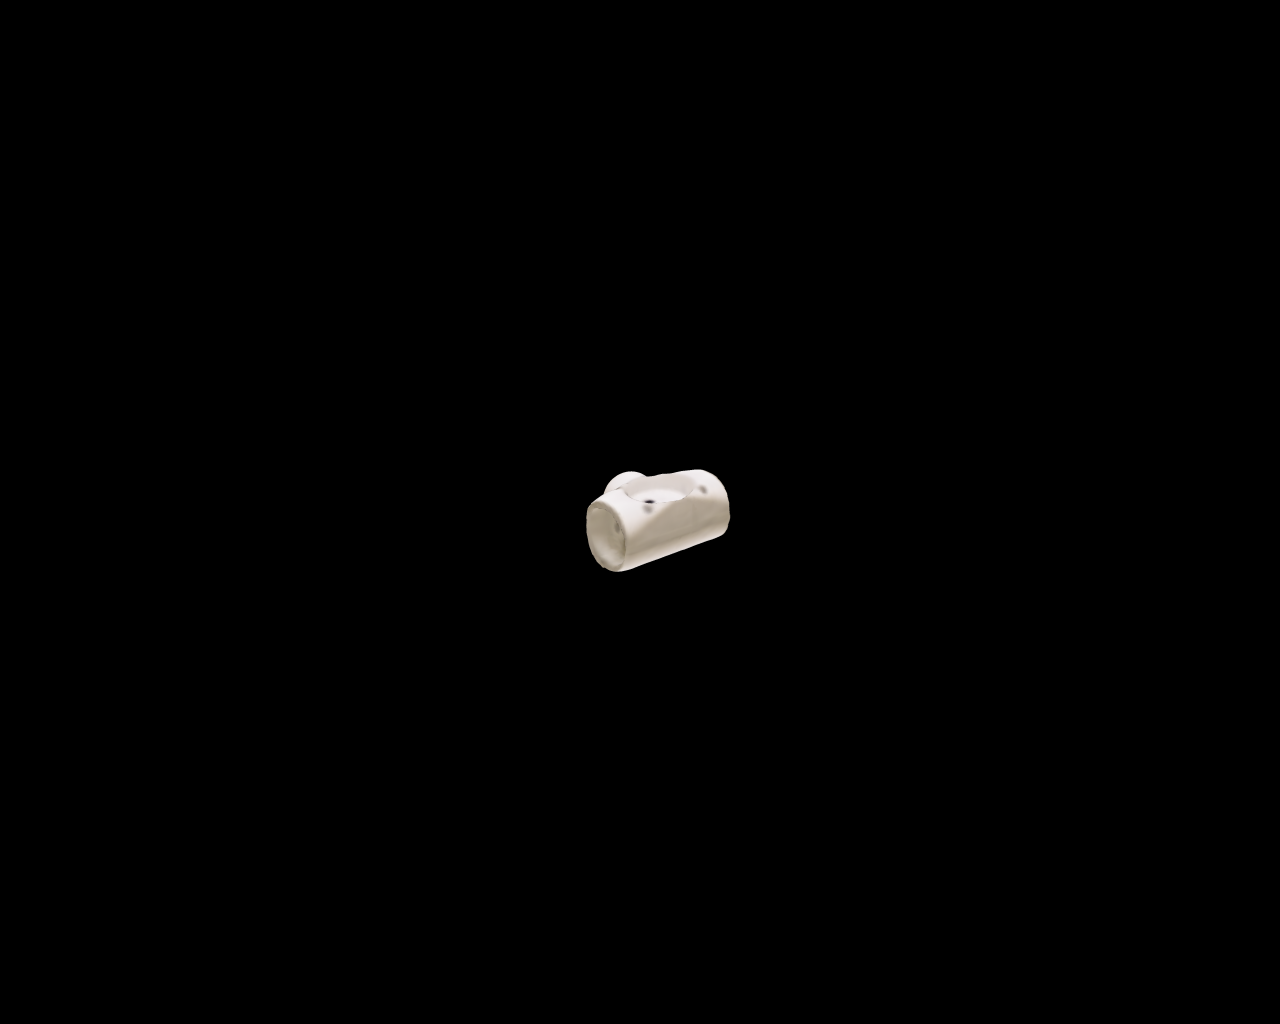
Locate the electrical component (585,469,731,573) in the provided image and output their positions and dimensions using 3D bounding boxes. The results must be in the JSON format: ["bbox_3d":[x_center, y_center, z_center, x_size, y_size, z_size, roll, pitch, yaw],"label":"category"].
[{"bbox_3d":[0.001,-0.003,0.650,0.077,0.044,0.079,-18,32,-31],"label":"electrical component"}]
